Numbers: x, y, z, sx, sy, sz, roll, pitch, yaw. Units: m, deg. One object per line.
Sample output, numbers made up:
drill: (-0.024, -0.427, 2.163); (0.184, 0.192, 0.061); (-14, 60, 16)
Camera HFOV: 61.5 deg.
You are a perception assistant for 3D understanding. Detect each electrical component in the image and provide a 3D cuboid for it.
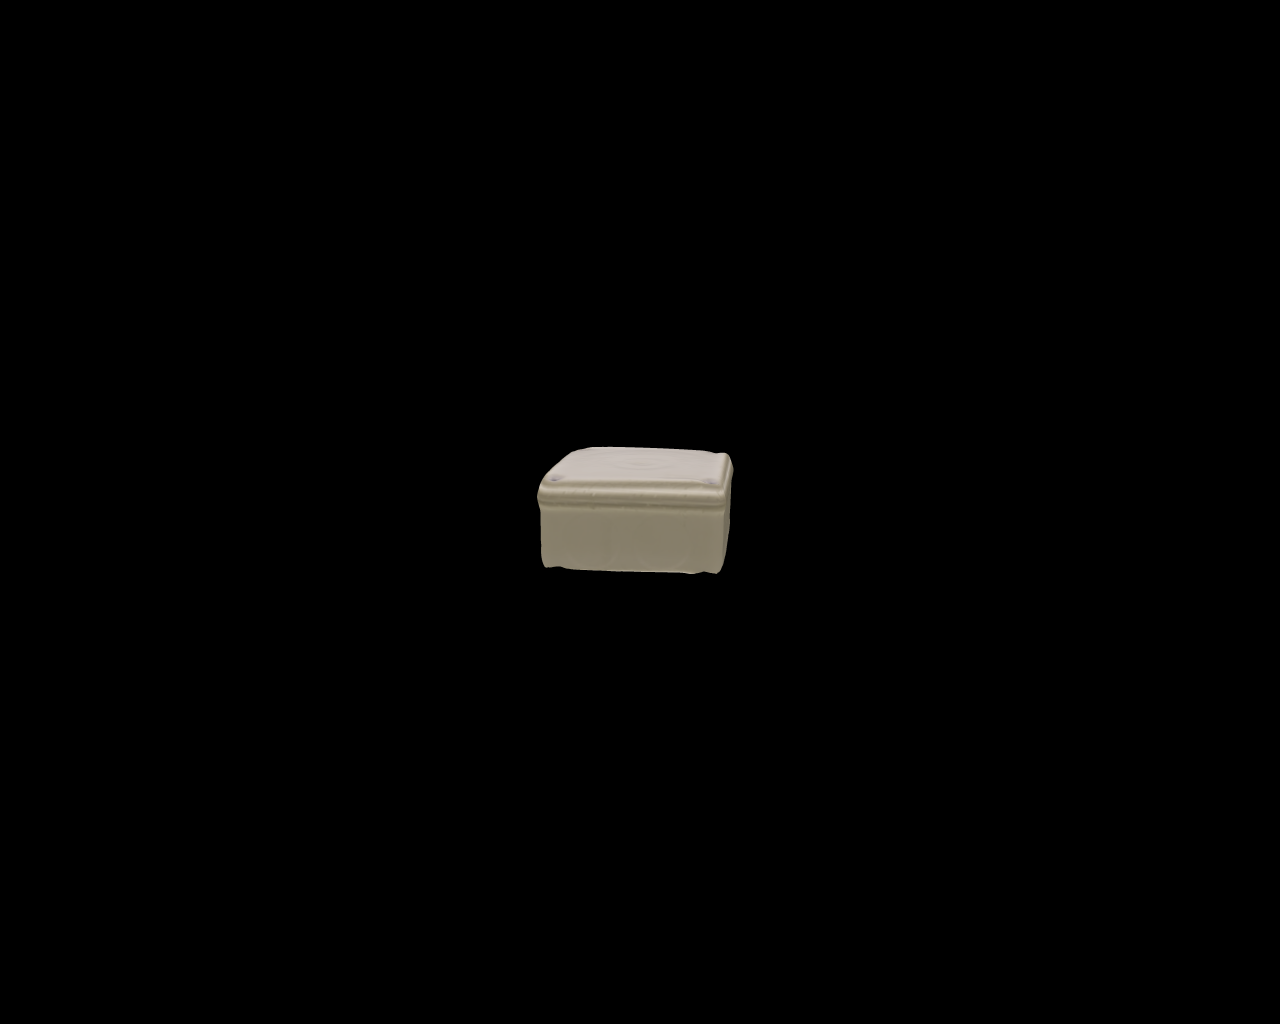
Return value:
electrical component: (0.001, -0.003, 0.650); (0.109, 0.056, 0.109); (2, 14, 7)
